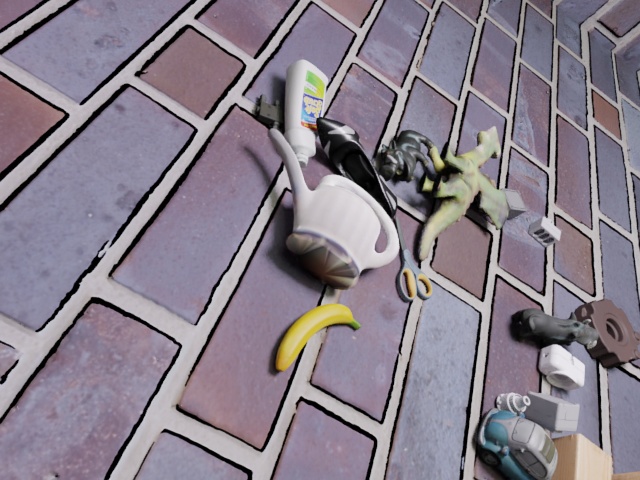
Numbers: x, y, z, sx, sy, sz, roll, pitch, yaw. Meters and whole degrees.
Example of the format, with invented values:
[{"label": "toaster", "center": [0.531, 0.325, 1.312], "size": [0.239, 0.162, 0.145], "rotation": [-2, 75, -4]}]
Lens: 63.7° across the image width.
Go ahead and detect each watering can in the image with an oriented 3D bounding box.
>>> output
[{"label": "watering can", "center": [0.003, -0.049, 0.981], "size": [0.346, 0.102, 0.229], "rotation": [36, 50, -10]}]

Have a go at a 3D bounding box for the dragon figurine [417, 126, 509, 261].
[{"label": "dragon figurine", "center": [0.358, -0.104, 1.228], "size": [0.242, 0.121, 0.417], "rotation": [21, 69, -15]}]
